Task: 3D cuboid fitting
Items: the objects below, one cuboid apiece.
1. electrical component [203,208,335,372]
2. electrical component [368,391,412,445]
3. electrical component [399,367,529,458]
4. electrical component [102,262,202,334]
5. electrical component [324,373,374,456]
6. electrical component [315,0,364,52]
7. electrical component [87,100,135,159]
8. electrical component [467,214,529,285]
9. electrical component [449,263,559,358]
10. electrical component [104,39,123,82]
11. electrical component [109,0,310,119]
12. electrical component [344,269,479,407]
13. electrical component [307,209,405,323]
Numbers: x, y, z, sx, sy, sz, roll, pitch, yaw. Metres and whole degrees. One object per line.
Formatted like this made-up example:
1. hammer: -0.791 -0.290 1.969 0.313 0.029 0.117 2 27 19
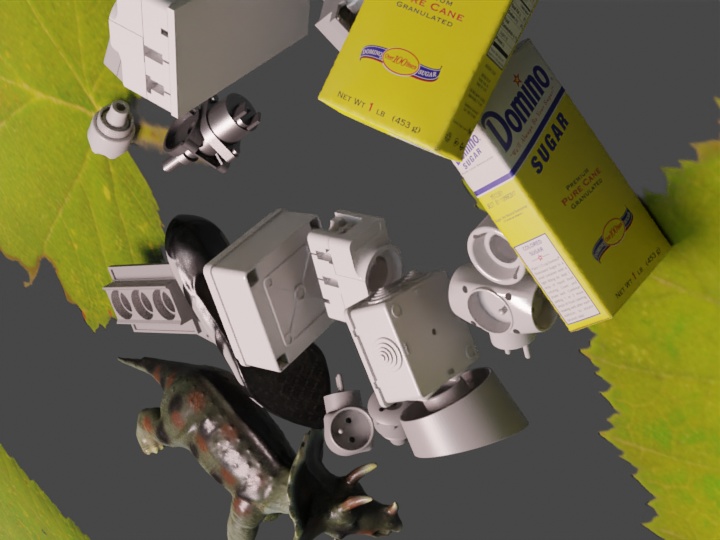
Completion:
1. electrical component: -0.074 0.017 0.970 0.056 0.109 0.108 8 127 38
2. electrical component: 0.034 0.142 1.024 0.048 0.048 0.062 25 145 29
3. electrical component: 0.086 0.127 0.916 0.099 0.099 0.064 -22 99 52
4. electrical component: -0.210 0.025 1.146 0.121 0.063 0.078 -2 113 46
5. electrical component: -0.015 0.142 1.064 0.077 0.043 0.079 113 147 -76
6. electrical component: 0.008 -0.182 0.743 0.064 0.081 0.042 -34 118 27
7. electrical component: -0.241 -0.141 1.054 0.043 0.043 0.062 46 142 5
8. electrical component: 0.113 -0.022 0.797 0.055 0.047 0.055 27 137 27
9. electrical component: 0.117 0.036 0.846 0.077 0.044 0.079 10 128 40
10. electrical component: -0.176 -0.192 0.940 0.076 0.047 0.083 44 143 7
11. electrical component: -0.106 -0.191 0.784 0.062 0.150 0.089 30 139 21
12. electrical component: 0.045 0.054 0.888 0.048 0.100 0.099 -16 99 46
13. electrical component: 0.000 0.000 0.928 0.056 0.050 0.089 14 131 38
